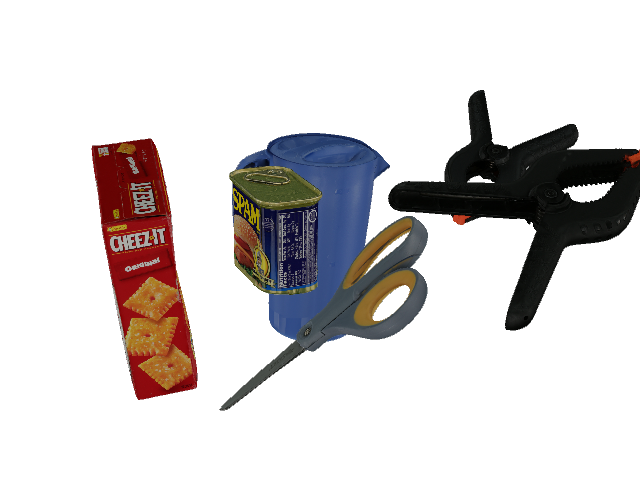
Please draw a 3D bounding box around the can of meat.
[{"bbox_3d":[-0.039,-0.009,0.906,0.057,0.084,0.102,-8,22,-21],"label":"can of meat"}]

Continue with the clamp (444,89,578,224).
[{"bbox_3d":[0.171,-0.088,1.087,0.120,0.039,0.171,29,55,29],"label":"clamp"}]

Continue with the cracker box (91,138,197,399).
[{"bbox_3d":[-0.179,0.027,1.090,0.072,0.214,0.164,-10,34,-10],"label":"cracker box"}]

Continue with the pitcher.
[{"bbox_3d":[-0.015,-0.003,1.304,0.149,0.243,0.144,17,25,28],"label":"pitcher"}]

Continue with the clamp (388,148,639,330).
[{"bbox_3d":[0.180,-0.016,0.838,0.209,0.036,0.165,-18,49,-16],"label":"clamp"}]

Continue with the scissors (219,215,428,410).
[{"bbox_3d":[0.004,0.068,0.711,0.016,0.202,0.096,35,13,-27],"label":"scissors"}]
